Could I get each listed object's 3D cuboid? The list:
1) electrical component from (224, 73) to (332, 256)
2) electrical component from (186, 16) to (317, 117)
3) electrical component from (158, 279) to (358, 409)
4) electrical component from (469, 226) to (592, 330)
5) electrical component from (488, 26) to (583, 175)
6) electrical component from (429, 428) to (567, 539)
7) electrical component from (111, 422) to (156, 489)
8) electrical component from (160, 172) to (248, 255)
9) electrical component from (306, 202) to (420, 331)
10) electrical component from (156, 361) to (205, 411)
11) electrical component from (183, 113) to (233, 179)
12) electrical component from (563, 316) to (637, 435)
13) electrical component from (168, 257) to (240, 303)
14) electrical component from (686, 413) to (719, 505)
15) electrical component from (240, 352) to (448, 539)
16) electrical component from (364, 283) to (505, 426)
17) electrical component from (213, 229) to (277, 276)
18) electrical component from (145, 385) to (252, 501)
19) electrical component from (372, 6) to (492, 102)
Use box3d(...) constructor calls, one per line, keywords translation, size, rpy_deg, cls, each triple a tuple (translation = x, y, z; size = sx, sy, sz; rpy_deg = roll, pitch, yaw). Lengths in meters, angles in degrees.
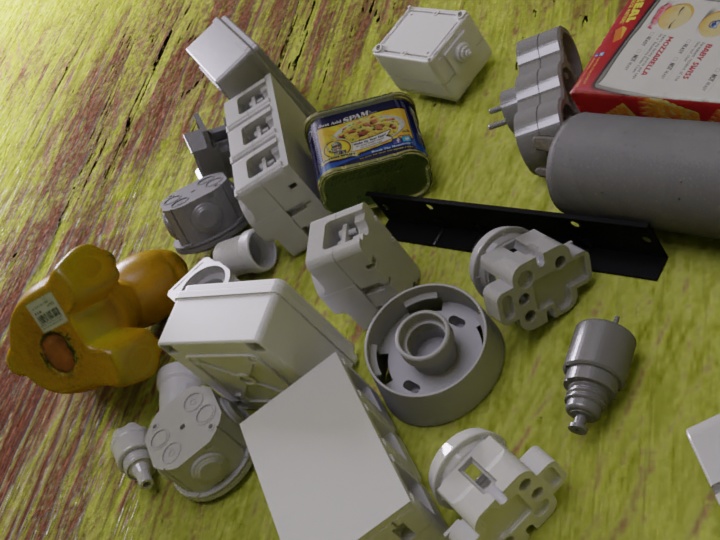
box3d(translation=(-0.075, -0.095, 0.979), size=(0.062, 0.089, 0.150), rpy_deg=(-30, 40, 14), cls="electrical component")
box3d(translation=(-0.109, -0.188, 1.082), size=(0.056, 0.108, 0.108), rpy_deg=(-43, 39, 2), cls="electrical component")
box3d(translation=(-0.077, 0.060, 0.821), size=(0.109, 0.108, 0.056), rpy_deg=(-4, 54, 37), cls="electrical component")
box3d(translation=(0.114, 0.002, 0.755), size=(0.078, 0.058, 0.057), rpy_deg=(-26, 31, -17), cls="electrical component")
box3d(translation=(0.137, -0.133, 0.869), size=(0.074, 0.052, 0.138), rpy_deg=(-17, 45, 28), cls="electrical component")
box3d(translation=(0.079, 0.134, 0.663), size=(0.078, 0.058, 0.057), rpy_deg=(-45, 42, -5), cls="electrical component")
box3d(translation=(-0.181, 0.154, 0.877), size=(0.035, 0.035, 0.061), rpy_deg=(-40, 41, 2), cls="electrical component")
box3d(translation=(-0.146, -0.053, 1.015), size=(0.080, 0.051, 0.080), rpy_deg=(-22, 21, 9), cls="electrical component")
box3d(translation=(0.000, 0.000, 0.828), size=(0.056, 0.089, 0.050), rpy_deg=(-19, 43, 25), cls="electrical component")
box3d(translation=(-0.149, 0.105, 0.893), size=(0.040, 0.040, 0.046), rpy_deg=(-25, 46, 19), cls="electrical component")
box3d(translation=(-0.136, -0.116, 1.068), size=(0.064, 0.081, 0.042), rpy_deg=(-19, 38, -9), cls="electrical component")
box3d(translation=(0.148, 0.067, 0.681), size=(0.040, 0.040, 0.078), rpy_deg=(-1, 53, 39), cls="electrical component")
box3d(translation=(-0.120, 0.031, 0.921), size=(0.050, 0.055, 0.089), rpy_deg=(-44, 39, -11), cls="electrical component")
box3d(translation=(0.221, 0.116, 0.565), size=(0.059, 0.053, 0.095), rpy_deg=(-29, 40, 15), cls="electrical component")
box3d(translation=(-0.012, 0.142, 0.726), size=(0.089, 0.061, 0.150), rpy_deg=(-37, 39, 5), cls="electrical component")
box3d(translation=(0.053, 0.060, 0.768), size=(0.099, 0.064, 0.099), rpy_deg=(-12, 55, 17), cls="electrical component")
box3d(translation=(-0.104, -0.014, 0.969), size=(0.046, 0.040, 0.040), rpy_deg=(-14, 46, 36), cls="electrical component")
box3d(translation=(-0.122, 0.134, 0.834), size=(0.080, 0.051, 0.080), rpy_deg=(-22, 42, 22), cls="electrical component")
box3d(translation=(0.072, -0.193, 0.974), size=(0.096, 0.061, 0.061), rpy_deg=(22, 69, 48), cls="electrical component")
